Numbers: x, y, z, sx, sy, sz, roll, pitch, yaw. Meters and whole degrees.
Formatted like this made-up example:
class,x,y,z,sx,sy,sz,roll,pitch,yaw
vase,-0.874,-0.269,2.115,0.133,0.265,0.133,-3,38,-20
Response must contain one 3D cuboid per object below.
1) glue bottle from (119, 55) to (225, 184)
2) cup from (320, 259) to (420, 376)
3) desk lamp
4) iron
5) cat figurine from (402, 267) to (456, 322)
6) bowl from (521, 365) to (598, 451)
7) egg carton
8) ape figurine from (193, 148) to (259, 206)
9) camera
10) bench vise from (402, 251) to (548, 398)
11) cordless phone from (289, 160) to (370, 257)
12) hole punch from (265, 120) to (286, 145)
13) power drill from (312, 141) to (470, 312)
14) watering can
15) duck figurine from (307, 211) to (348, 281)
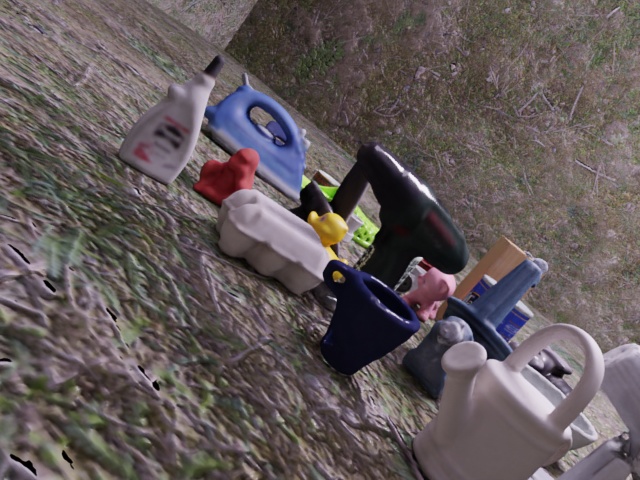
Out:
class,x,y,z,sx,sy,sz,roll,pitch,yaw
glue bottle,-0.171,-0.155,0.706,0.078,0.173,0.037,30,15,-32
cup,0.033,0.086,0.607,0.117,0.095,0.092,40,13,8
desk lamp,0.323,0.233,0.627,0.203,0.213,0.118,41,13,11
iron,-0.106,-0.213,1.164,0.258,0.141,0.119,39,12,1
cat figurine,0.210,0.087,1.048,0.067,0.117,0.128,42,13,16
bowl,0.326,0.259,0.864,0.168,0.074,0.167,36,13,-9
egg carton,-0.058,0.001,0.712,0.151,0.069,0.107,32,14,-26
ape figurine,-0.121,-0.091,0.807,0.077,0.092,0.076,45,14,27
camera,0.405,0.257,1.033,0.144,0.100,0.136,29,15,-36
bench vise,0.224,0.113,0.759,0.121,0.219,0.208,40,13,9
cordless phone,0.029,-0.072,0.947,0.094,0.185,0.147,32,14,-26
hole punch,-0.093,-0.207,1.296,0.109,0.091,0.101,36,13,-12
power drill,0.084,0.008,0.763,0.230,0.208,0.075,31,14,-28
watering can,0.182,0.158,0.540,0.174,0.194,0.100,26,17,-43
duck figurine,0.008,0.003,0.850,0.104,0.086,0.078,43,13,18
